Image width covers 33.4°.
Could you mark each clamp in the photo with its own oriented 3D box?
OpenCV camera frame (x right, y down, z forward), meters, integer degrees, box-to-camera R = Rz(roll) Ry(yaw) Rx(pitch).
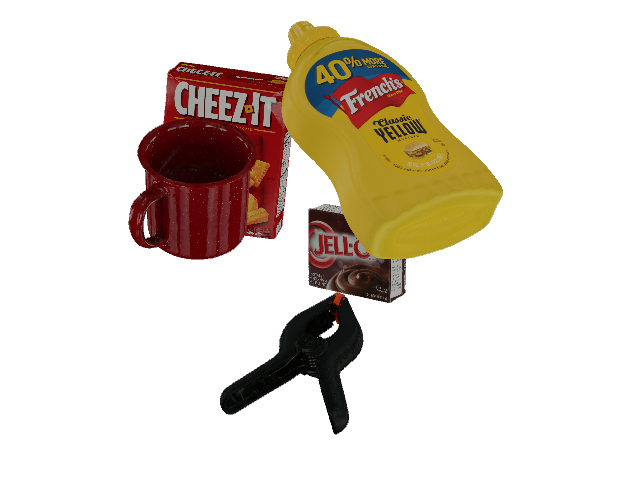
[{"bbox_3d":[-0.001,0.113,0.981,0.120,0.039,0.171,18,45,25],"label":"clamp"}]

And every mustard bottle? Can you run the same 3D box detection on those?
[{"bbox_3d":[0.029,-0.077,0.694,0.096,0.192,0.058,-16,-35,-25],"label":"mustard bottle"}]

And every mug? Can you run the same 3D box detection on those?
[{"bbox_3d":[-0.106,-0.033,0.848,0.093,0.081,0.117,28,45,25],"label":"mug"}]

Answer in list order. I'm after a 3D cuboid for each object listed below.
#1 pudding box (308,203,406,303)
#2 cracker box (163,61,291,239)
[{"bbox_3d":[0.040,0.012,1.173,0.114,0.090,0.039,10,19,33],"label":"pudding box"},{"bbox_3d":[-0.126,-0.118,1.427,0.164,0.214,0.072,9,22,6],"label":"cracker box"}]
